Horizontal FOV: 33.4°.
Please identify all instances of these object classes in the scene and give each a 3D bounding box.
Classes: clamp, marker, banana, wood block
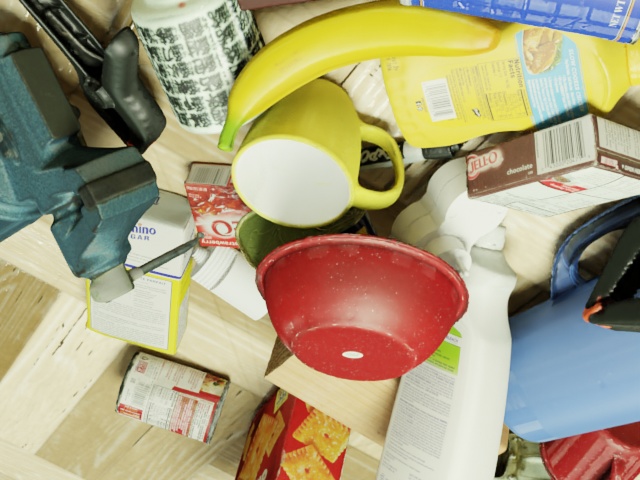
[{"bbox_3d":[0.257,-0.009,0.715,0.036,0.164,0.210,18,142,-29],"label":"clamp"},{"bbox_3d":[0.050,-0.065,0.825,0.121,0.020,0.020,-7,132,24],"label":"marker"},{"bbox_3d":[0.017,-0.119,0.696,0.198,0.069,0.037,-20,167,18],"label":"banana"},{"bbox_3d":[-0.151,-0.118,0.788,0.120,0.039,0.171,37,166,38],"label":"clamp"},{"bbox_3d":[0.066,0.122,0.961,0.206,0.090,0.090,33,135,-15],"label":"wood block"}]

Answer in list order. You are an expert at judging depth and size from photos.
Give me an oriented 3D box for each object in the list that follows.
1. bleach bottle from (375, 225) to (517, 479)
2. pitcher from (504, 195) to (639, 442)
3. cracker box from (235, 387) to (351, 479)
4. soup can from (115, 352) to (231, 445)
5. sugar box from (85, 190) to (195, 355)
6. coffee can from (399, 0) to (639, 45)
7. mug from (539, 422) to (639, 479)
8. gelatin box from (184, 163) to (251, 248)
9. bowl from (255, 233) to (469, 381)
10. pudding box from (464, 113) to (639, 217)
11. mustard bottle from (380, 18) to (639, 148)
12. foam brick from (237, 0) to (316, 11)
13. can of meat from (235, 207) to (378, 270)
[{"bbox_3d":[0.112,0.110,0.854,0.067,0.251,0.103,8,-173,-39],"label":"bleach bottle"},{"bbox_3d":[0.243,0.070,0.836,0.144,0.149,0.243,27,142,-33],"label":"pitcher"},{"bbox_3d":[-0.040,0.242,1.028,0.072,0.213,0.164,25,137,-9],"label":"cracker box"},{"bbox_3d":[-0.150,0.161,1.089,0.102,0.068,0.069,18,137,0],"label":"soup can"},{"bbox_3d":[-0.165,0.025,0.971,0.093,0.048,0.176,16,134,3],"label":"sugar box"},{"bbox_3d":[0.125,-0.177,0.623,0.140,0.102,0.103,12,137,6],"label":"coffee can"},{"bbox_3d":[0.254,0.187,0.952,0.093,0.117,0.082,23,132,-1],"label":"mug"},{"bbox_3d":[-0.063,-0.026,0.894,0.089,0.030,0.073,4,136,14],"label":"gelatin box"},{"bbox_3d":[0.028,0.060,0.786,0.162,0.055,0.162,7,149,4],"label":"bowl"},{"bbox_3d":[0.172,-0.049,0.746,0.089,0.039,0.114,9,165,-39],"label":"pudding box"},{"bbox_3d":[0.142,-0.115,0.714,0.192,0.058,0.096,-4,130,22],"label":"mustard bottle"},{"bbox_3d":[-0.018,-0.189,0.695,0.078,0.051,0.053,-4,134,21],"label":"foam brick"},{"bbox_3d":[-0.005,0.001,0.846,0.102,0.057,0.084,-31,150,0],"label":"can of meat"}]
